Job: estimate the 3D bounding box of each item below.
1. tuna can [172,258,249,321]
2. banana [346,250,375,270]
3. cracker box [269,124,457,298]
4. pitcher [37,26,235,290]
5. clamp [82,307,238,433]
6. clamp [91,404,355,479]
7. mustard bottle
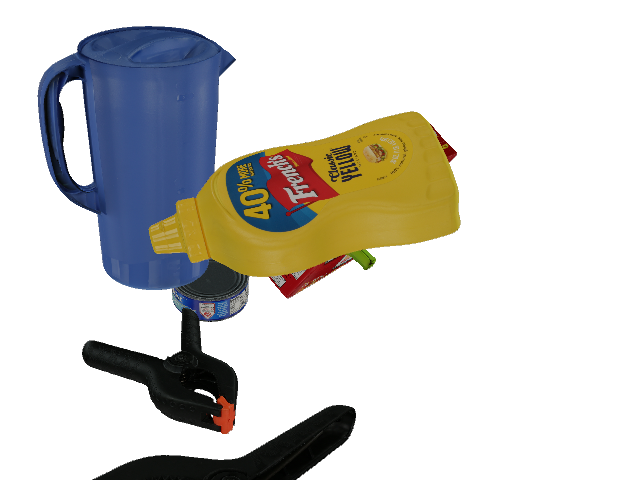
[{"bbox_3d":[-0.122,0.051,1.176,0.086,0.034,0.086,2,36,-2],"label":"tuna can"},{"bbox_3d":[0.004,-0.020,0.910,0.037,0.069,0.198,-41,13,8],"label":"banana"},{"bbox_3d":[0.040,-0.041,1.256,0.214,0.072,0.163,-48,-12,35],"label":"cracker box"},{"bbox_3d":[-0.172,-0.077,1.033,0.149,0.243,0.144,10,27,14],"label":"pitcher"},{"bbox_3d":[-0.123,0.116,0.978,0.172,0.039,0.120,29,45,34],"label":"clamp"},{"bbox_3d":[-0.046,0.138,0.572,0.209,0.036,0.165,-1,19,-13],"label":"clamp"},{"bbox_3d":[-0.014,-0.023,0.681,0.191,0.096,0.058,-15,-44,-4],"label":"mustard bottle"}]
